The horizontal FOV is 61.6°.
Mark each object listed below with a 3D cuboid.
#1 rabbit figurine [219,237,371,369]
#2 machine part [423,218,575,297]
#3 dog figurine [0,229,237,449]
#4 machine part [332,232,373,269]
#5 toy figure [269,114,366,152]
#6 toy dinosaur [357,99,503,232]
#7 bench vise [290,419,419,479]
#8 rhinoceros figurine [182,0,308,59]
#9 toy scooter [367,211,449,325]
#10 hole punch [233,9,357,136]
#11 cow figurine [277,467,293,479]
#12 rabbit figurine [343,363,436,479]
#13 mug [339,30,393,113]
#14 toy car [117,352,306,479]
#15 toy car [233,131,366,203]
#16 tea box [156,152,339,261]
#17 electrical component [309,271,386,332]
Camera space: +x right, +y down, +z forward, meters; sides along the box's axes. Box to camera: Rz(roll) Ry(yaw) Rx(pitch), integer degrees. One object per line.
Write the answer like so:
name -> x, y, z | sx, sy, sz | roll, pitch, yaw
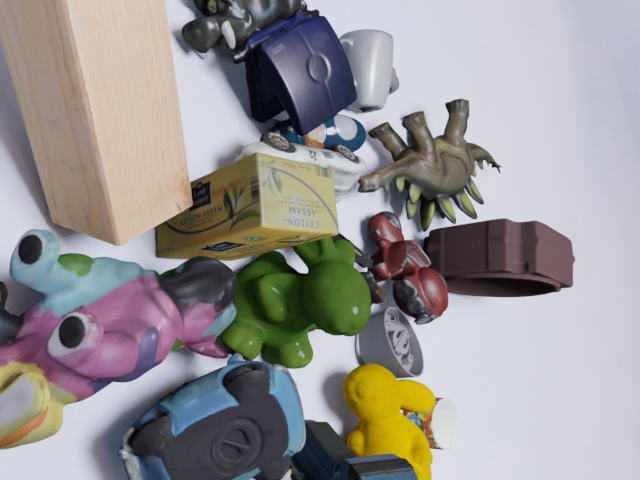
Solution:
rabbit figurine -> -0.009, 0.060, 0.574 | 0.121, 0.170, 0.159 | 35, 58, -36
machine part -> 0.282, 0.037, 0.861 | 0.201, 0.201, 0.087 | 20, 69, -42
dog figurine -> -0.169, 0.082, 0.453 | 0.108, 0.191, 0.219 | 49, 9, 23
machine part -> -0.001, -0.002, 0.676 | 0.139, 0.084, 0.039 | 23, 106, -32
toy figure -> -0.003, -0.142, 0.714 | 0.154, 0.057, 0.064 | -10, 50, -46
toy dinosaur -> 0.207, -0.126, 0.901 | 0.471, 0.105, 0.198 | -26, 106, -45
bench vise -> 0.019, 0.310, 0.545 | 0.129, 0.224, 0.240 | 4, 105, -42
rhinoceros figurine -> -0.091, -0.274, 0.646 | 0.190, 0.073, 0.112 | -41, 121, -45
toy scooter -> 0.118, 0.051, 0.760 | 0.183, 0.075, 0.135 | 56, 24, -9
hole punch -> -0.022, -0.195, 0.633 | 0.142, 0.092, 0.115 | -39, 142, -29
cow figurine -> -0.074, 0.293, 0.500 | 0.068, 0.167, 0.098 | 31, 17, -35
rabbit figurine -> 0.086, 0.231, 0.671 | 0.162, 0.122, 0.173 | -25, 98, -51
mug -> 0.062, -0.245, 0.787 | 0.109, 0.081, 0.107 | -4, 92, -52
toy car -> -0.101, 0.173, 0.499 | 0.162, 0.103, 0.109 | -20, 103, -21
toy car -> -0.020, -0.081, 0.657 | 0.201, 0.073, 0.056 | 0, 46, -46
tea box -> -0.076, -0.024, 0.524 | 0.098, 0.170, 0.068 | 4, 78, -44
electrical component -> 0.028, 0.076, 0.667 | 0.078, 0.102, 0.045 | -37, 104, -55
